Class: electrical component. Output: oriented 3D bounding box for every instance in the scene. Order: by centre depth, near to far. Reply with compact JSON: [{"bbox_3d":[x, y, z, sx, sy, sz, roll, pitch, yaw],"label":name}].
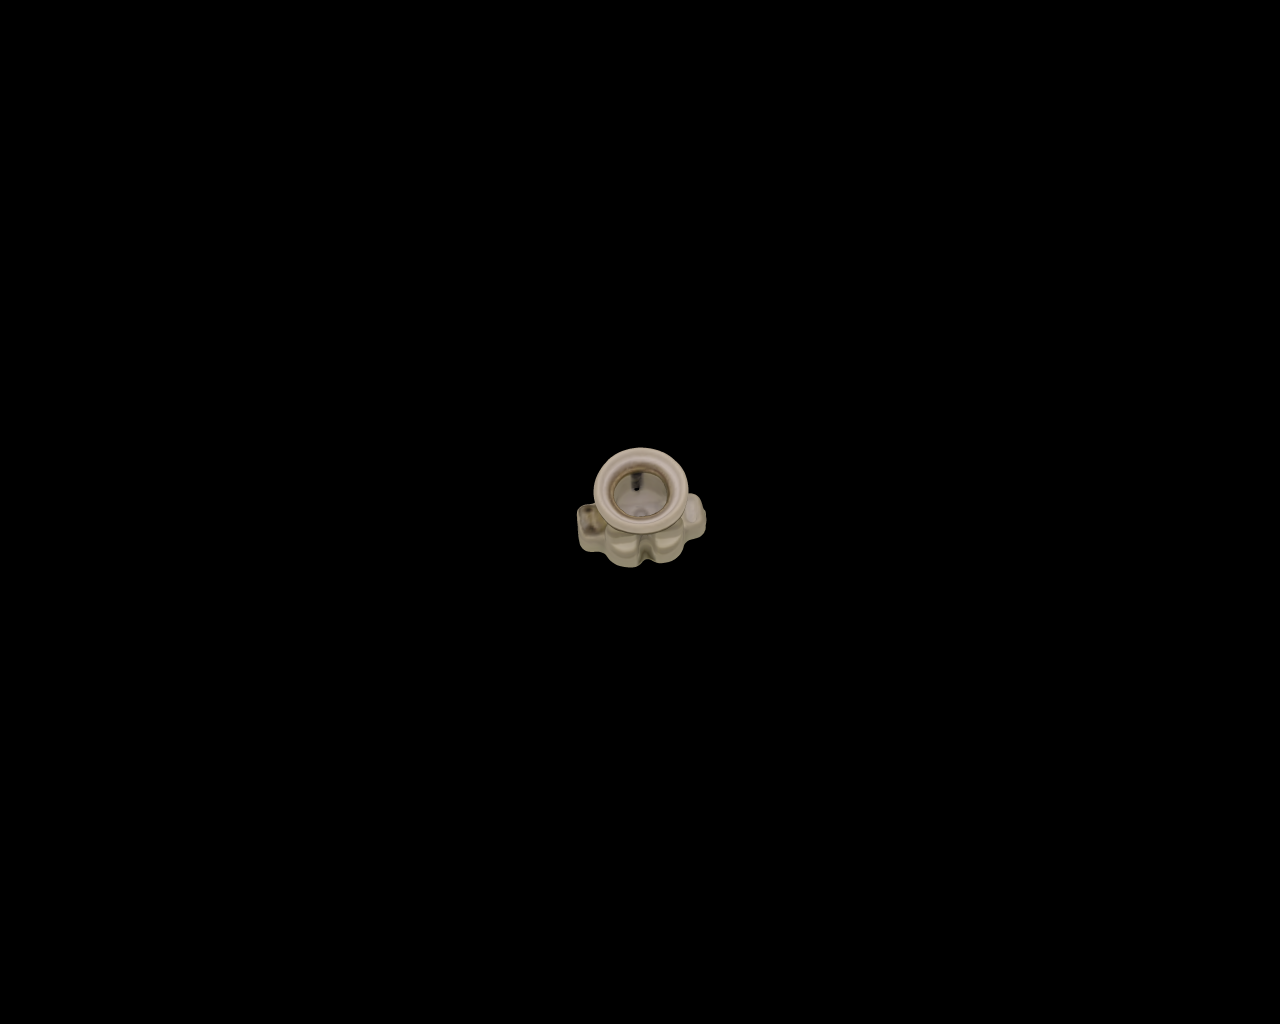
[{"bbox_3d":[0.001,-0.003,0.650,0.078,0.058,0.056,-6,-27,-3],"label":"electrical component"}]
